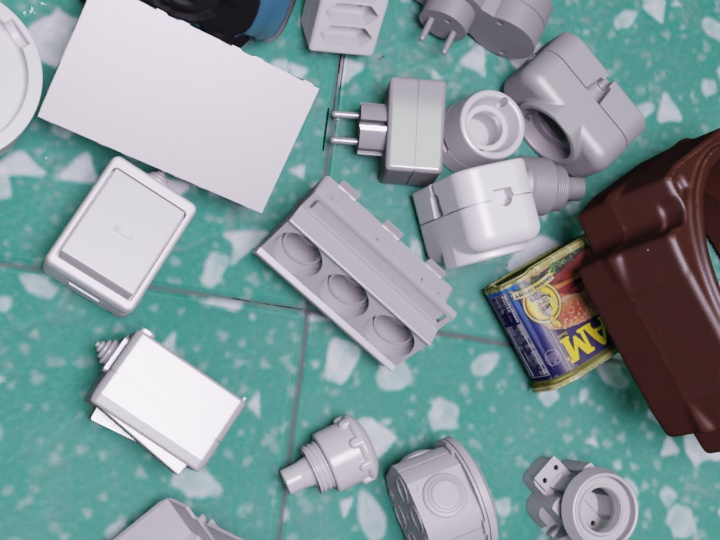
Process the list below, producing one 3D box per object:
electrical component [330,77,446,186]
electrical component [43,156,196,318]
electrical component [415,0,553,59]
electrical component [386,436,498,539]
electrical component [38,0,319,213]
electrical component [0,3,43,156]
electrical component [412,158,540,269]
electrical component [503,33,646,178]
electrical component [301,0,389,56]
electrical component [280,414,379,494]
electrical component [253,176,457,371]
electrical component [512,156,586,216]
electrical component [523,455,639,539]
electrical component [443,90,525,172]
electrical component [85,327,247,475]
[{"bbox_3d":[0.018,-0.097,0.753,0.077,0.047,0.065,4,82,-4],"label":"electrical component"},{"bbox_3d":[-0.148,-0.026,0.681,0.062,0.061,0.096,33,74,-12],"label":"electrical component"},{"bbox_3d":[0.067,-0.191,0.776,0.138,0.052,0.073,29,76,-13],"label":"electrical component"},{"bbox_3d":[0.055,0.156,0.717,0.051,0.080,0.080,-19,89,-14],"label":"electrical component"},{"bbox_3d":[-0.117,-0.110,0.689,0.150,0.062,0.089,23,97,-19],"label":"electrical component"},{"bbox_3d":[-0.251,-0.112,0.657,0.108,0.060,0.108,2,83,-18],"label":"electrical component"},{"bbox_3d":[0.080,-0.036,0.739,0.054,0.095,0.059,-13,88,-19],"label":"electrical component"},{"bbox_3d":[0.155,-0.118,0.796,0.059,0.054,0.095,-43,97,-18],"label":"electrical component"},{"bbox_3d":[-0.011,-0.205,0.747,0.047,0.083,0.075,2,45,-18],"label":"electrical component"},{"bbox_3d":[-0.022,0.128,0.714,0.062,0.048,0.048,-24,91,-13],"label":"electrical component"},{"bbox_3d":[0.000,0.000,0.722,0.121,0.079,0.063,42,44,-9],"label":"electrical component"},{"bbox_3d":[0.134,-0.061,0.788,0.062,0.043,0.043,2,83,-19],"label":"electrical component"},{"bbox_3d":[0.159,0.168,0.761,0.058,0.057,0.078,-44,98,-18],"label":"electrical component"},{"bbox_3d":[0.086,-0.099,0.774,0.055,0.047,0.055,2,83,-18],"label":"electrical component"},{"bbox_3d":[-0.130,0.081,0.673,0.096,0.062,0.061,36,74,-11],"label":"electrical component"}]
